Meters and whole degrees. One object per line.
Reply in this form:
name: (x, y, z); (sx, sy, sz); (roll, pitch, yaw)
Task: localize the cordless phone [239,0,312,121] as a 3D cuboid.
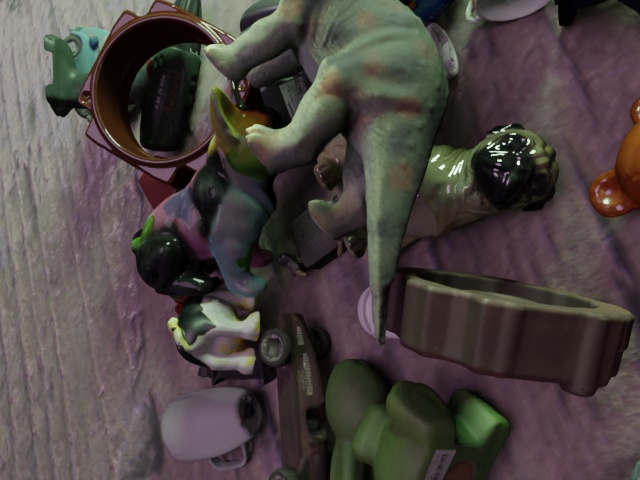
cordless phone: (-0.046, -0.211, 0.640); (0.089, 0.146, 0.184); (-24, 27, -5)

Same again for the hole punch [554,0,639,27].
hole punch: (0.239, -0.235, 0.417); (0.092, 0.115, 0.142); (18, 96, 29)

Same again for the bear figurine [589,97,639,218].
bear figurine: (0.287, -0.041, 0.347); (0.196, 0.132, 0.120); (33, 96, 29)

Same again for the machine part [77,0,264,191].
machine part: (-0.184, -0.180, 0.681); (0.201, 0.087, 0.201); (31, 96, 8)

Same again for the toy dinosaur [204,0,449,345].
toy dinosaur: (0.028, -0.139, 0.436); (0.192, 0.131, 0.405); (-35, 72, 18)

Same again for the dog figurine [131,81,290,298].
dog figurine: (-0.115, -0.057, 0.574); (0.192, 0.108, 0.219); (1, 111, 6)

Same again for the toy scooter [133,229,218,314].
toy scooter: (-0.172, 0.021, 0.710); (0.184, 0.075, 0.135); (-30, 73, 30)

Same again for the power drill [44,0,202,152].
power drill: (-0.277, -0.247, 0.771); (0.086, 0.207, 0.231); (-144, 57, -80)

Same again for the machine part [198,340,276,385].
machine part: (-0.102, 0.142, 0.667); (0.139, 0.039, 0.084); (1, 80, 38)

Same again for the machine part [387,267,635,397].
machine part: (0.136, 0.062, 0.415); (0.180, 0.179, 0.056); (12, 95, 37)

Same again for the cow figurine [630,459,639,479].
cow figurine: (0.198, 0.241, 0.406); (0.195, 0.085, 0.127); (-18, 81, 35)

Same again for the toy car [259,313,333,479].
toy car: (-0.016, 0.178, 0.566); (0.053, 0.089, 0.202); (-11, 76, 36)

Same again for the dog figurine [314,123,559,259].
dog figurine: (0.105, -0.072, 0.514); (0.191, 0.121, 0.172); (-30, 71, 15)

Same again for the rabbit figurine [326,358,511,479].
rabbit figurine: (0.068, 0.185, 0.509); (0.170, 0.121, 0.159); (29, 109, 54)

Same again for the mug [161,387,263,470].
mug: (-0.120, 0.229, 0.647); (0.107, 0.081, 0.109); (-23, 96, 26)

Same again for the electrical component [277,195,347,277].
electrical component: (-0.003, -0.002, 0.605); (0.102, 0.045, 0.078); (-30, 69, 30)

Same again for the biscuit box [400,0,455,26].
biscuit box: (0.101, -0.252, 0.489); (0.202, 0.059, 0.063); (148, 120, -66)

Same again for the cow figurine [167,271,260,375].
cow figurine: (-0.123, 0.084, 0.613); (0.167, 0.098, 0.068); (-125, 43, -66)

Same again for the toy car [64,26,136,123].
toy car: (-0.327, -0.259, 0.845); (0.103, 0.109, 0.161); (-9, 88, 18)
